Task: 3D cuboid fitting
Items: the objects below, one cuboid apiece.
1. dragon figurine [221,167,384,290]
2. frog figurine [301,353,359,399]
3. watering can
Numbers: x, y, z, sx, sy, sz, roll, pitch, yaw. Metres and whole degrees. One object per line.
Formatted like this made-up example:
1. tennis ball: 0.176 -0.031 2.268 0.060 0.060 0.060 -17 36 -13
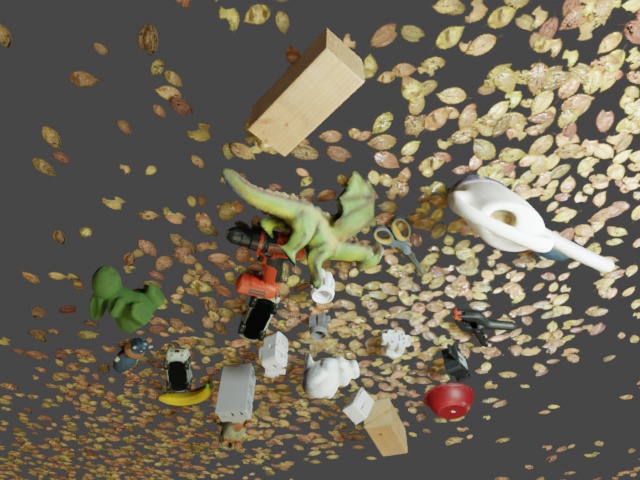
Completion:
1. dragon figurine: 0.003 -0.055 1.090 0.243 0.124 0.403 -38 121 -3
2. frog figurine: 0.030 0.397 1.481 0.159 0.125 0.135 7 113 9
3. watering can: 0.394 -0.032 1.028 0.346 0.228 0.102 19 112 -16
